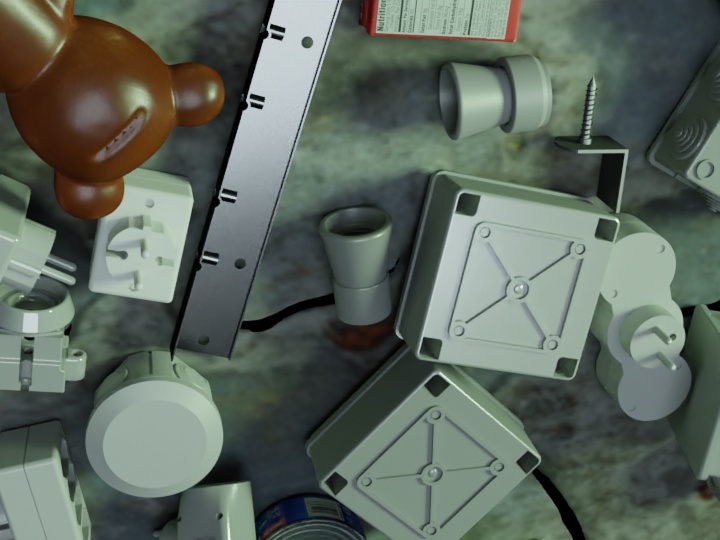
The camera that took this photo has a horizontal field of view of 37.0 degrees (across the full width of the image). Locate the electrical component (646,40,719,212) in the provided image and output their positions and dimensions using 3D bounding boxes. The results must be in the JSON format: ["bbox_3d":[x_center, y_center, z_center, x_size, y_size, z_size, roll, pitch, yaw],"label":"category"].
[{"bbox_3d":[0.242,-0.081,0.661,0.100,0.048,0.099,26,103,-20],"label":"electrical component"}]

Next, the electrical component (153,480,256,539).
[{"bbox_3d":[-0.103,0.178,0.693,0.079,0.043,0.077,-11,81,31],"label":"electrical component"}]

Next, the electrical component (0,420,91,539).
[{"bbox_3d":[-0.213,0.146,0.660,0.076,0.047,0.083,-12,115,-7],"label":"electrical component"}]

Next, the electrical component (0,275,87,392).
[{"bbox_3d":[-0.191,0.036,0.620,0.066,0.048,0.055,5,119,-14],"label":"electrical component"}]

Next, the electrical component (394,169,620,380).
[{"bbox_3d":[0.088,0.004,0.656,0.109,0.056,0.108,9,105,-16],"label":"electrical component"}]

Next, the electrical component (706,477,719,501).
[{"bbox_3d":[0.291,0.130,0.760,0.095,0.053,0.059,-28,116,1],"label":"electrical component"}]

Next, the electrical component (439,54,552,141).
[{"bbox_3d":[0.077,-0.100,0.620,0.055,0.045,0.045,-8,114,-9],"label":"electrical component"}]

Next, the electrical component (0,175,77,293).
[{"bbox_3d":[-0.189,-0.012,0.578,0.076,0.083,0.047,25,106,-21],"label":"electrical component"}]

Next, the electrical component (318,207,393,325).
[{"bbox_3d":[0.000,0.000,0.649,0.044,0.044,0.065,-10,119,-8],"label":"electrical component"}]

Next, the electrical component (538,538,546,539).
[{"bbox_3d":[0.113,0.252,0.776,0.100,0.048,0.099,-21,116,-3],"label":"electrical component"}]

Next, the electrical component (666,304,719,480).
[{"bbox_3d":[0.245,0.081,0.706,0.048,0.099,0.099,8,111,-2],"label":"electrical component"}]

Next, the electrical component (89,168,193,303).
[{"bbox_3d":[-0.121,-0.014,0.596,0.047,0.076,0.065,10,110,-16],"label":"electrical component"}]

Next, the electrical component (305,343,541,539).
[{"bbox_3d":[0.041,0.117,0.699,0.108,0.056,0.109,-45,114,9],"label":"electrical component"}]

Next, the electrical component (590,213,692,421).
[{"bbox_3d":[0.182,0.038,0.686,0.052,0.073,0.138,-18,115,-5],"label":"electrical component"}]

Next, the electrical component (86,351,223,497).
[{"bbox_3d":[-0.125,0.093,0.655,0.080,0.051,0.080,-5,114,-10],"label":"electrical component"}]
